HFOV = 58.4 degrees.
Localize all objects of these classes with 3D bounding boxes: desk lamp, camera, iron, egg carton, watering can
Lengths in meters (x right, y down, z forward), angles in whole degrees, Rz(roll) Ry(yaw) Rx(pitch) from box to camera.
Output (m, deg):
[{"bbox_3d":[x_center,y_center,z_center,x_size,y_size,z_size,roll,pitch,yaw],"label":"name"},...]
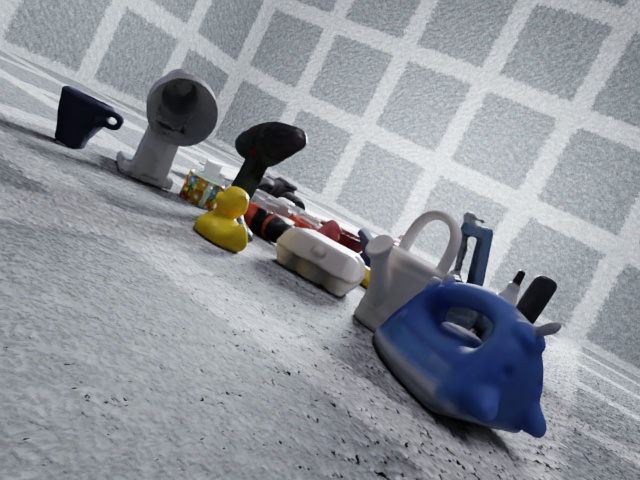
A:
[{"bbox_3d":[-0.278,-0.205,1.031,0.118,0.213,0.202,24,7,-29],"label":"desk lamp"},{"bbox_3d":[-0.106,-0.114,1.531,0.144,0.101,0.136,21,9,-44],"label":"camera"},{"bbox_3d":[0.155,0.108,0.656,0.119,0.141,0.257,24,7,-30],"label":"iron"},{"bbox_3d":[0.002,0.033,0.944,0.150,0.069,0.107,29,6,12],"label":"egg carton"},{"bbox_3d":[0.132,0.046,0.819,0.100,0.194,0.173,31,7,29],"label":"watering can"}]

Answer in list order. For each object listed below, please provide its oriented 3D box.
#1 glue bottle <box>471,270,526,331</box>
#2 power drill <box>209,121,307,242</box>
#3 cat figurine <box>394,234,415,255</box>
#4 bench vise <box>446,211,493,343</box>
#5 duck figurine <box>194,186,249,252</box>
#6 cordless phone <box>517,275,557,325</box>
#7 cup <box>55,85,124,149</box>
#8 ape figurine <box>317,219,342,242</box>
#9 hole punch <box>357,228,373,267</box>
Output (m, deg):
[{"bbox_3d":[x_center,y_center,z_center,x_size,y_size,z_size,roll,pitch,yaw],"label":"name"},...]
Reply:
[{"bbox_3d":[0.334,0.132,1.065,0.037,0.173,0.078,26,6,-17],"label":"glue bottle"},{"bbox_3d":[-0.111,-0.110,0.984,0.076,0.208,0.229,24,7,-29],"label":"power drill"},{"bbox_3d":[0.199,0.045,1.459,0.128,0.118,0.067,21,9,-45],"label":"cat figurine"},{"bbox_3d":[0.254,0.074,0.986,0.208,0.220,0.121,25,7,-23],"label":"bench vise"},{"bbox_3d":[-0.135,-0.037,0.858,0.078,0.086,0.104,22,8,-42],"label":"duck figurine"},{"bbox_3d":[0.390,0.141,1.178,0.148,0.185,0.094,26,6,-12],"label":"cordless phone"},{"bbox_3d":[-0.408,-0.202,1.000,0.117,0.095,0.092,28,6,1],"label":"cup"},{"bbox_3d":[0.010,0.004,1.110,0.076,0.092,0.078,29,6,16],"label":"ape figurine"},{"bbox_3d":[0.122,0.031,1.369,0.101,0.091,0.109,29,6,14],"label":"hole punch"}]
